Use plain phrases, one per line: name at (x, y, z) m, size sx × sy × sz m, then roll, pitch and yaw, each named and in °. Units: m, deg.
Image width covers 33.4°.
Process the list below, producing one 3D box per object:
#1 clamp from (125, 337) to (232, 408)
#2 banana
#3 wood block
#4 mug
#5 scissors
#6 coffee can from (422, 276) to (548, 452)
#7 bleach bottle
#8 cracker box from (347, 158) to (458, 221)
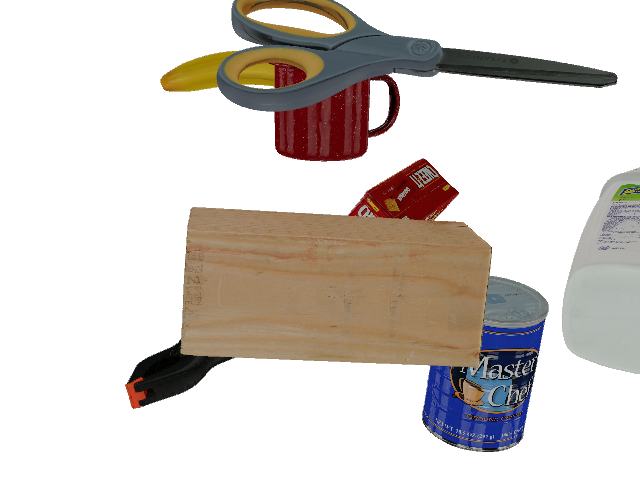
clamp at (-0.130, 0.124, 1.129) m, size 0.120 × 0.039 × 0.171 m, roll -9°, pitch 21°, yaw 36°
banana at (-0.071, -0.174, 1.129) m, size 0.198 × 0.037 × 0.069 m, roll 10°, pitch 44°, yaw 19°
wood block at (0.007, 0.032, 0.763) m, size 0.206 × 0.090 × 0.091 m, roll 3°, pitch 11°, yaw -6°
mug at (0.013, -0.116, 0.926) m, size 0.117 × 0.081 × 0.093 m, roll -4°, pitch 17°, yaw -17°
scissors at (0.035, -0.082, 0.532) m, size 0.202 × 0.096 × 0.016 m, roll 21°, pitch -37°, yaw 21°
coffee can at (0.158, 0.118, 1.035) m, size 0.103 × 0.140 × 0.103 m, roll 5°, pitch 22°, yaw -2°
bleach bottle at (0.222, 0.002, 0.685) m, size 0.103 × 0.068 × 0.250 m, roll 9°, pitch 23°, yaw 19°
cracker box at (0.048, 0.010, 1.276) m, size 0.214 × 0.072 × 0.164 m, roll -48°, pitch -8°, yaw 33°
